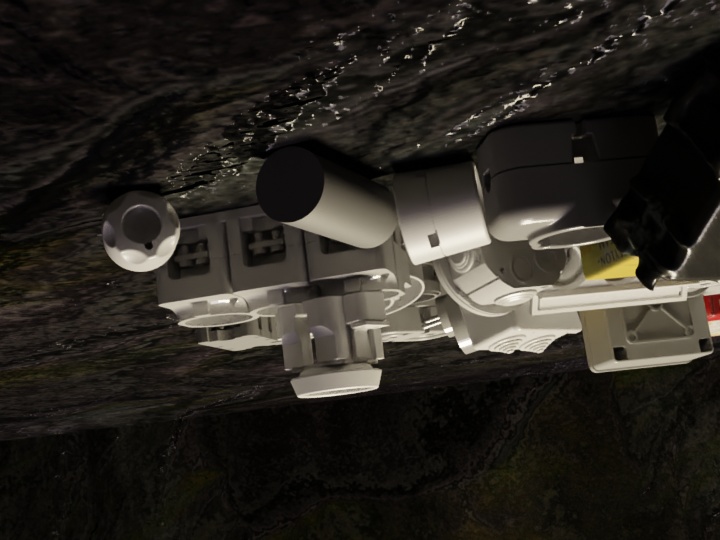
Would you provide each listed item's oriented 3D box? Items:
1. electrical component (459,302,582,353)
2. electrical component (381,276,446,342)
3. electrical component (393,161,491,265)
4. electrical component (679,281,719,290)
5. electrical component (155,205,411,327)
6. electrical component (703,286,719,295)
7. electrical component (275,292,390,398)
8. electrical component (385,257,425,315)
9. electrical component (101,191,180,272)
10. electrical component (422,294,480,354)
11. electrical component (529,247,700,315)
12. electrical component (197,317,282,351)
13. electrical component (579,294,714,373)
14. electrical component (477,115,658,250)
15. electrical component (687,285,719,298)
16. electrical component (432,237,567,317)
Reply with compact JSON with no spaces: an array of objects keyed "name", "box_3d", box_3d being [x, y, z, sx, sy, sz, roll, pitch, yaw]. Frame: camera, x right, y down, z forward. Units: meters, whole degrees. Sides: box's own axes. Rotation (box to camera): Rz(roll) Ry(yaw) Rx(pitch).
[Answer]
[{"name":"electrical component","box_3d":[0.117,0.015,0.833,0.100,0.099,0.048,4,153,-47]},{"name":"electrical component","box_3d":[0.039,0.032,0.981,0.095,0.059,0.054,2,167,-41]},{"name":"electrical component","box_3d":[0.049,-0.035,0.632,0.047,0.055,0.055,-12,169,10]},{"name":"electrical component","box_3d":[0.268,-0.018,0.865,0.058,0.057,0.078,-13,168,32]},{"name":"electrical component","box_3d":[-0.049,-0.004,0.708,0.150,0.061,0.089,-9,170,12]},{"name":"electrical component","box_3d":[0.357,-0.009,1.002,0.076,0.047,0.083,-9,170,13]},{"name":"electrical component","box_3d":[-0.017,0.049,0.681,0.078,0.057,0.058,-15,167,40]},{"name":"electrical component","box_3d":[0.000,0.000,0.831,0.099,0.064,0.099,-11,157,-5]},{"name":"electrical component","box_3d":[-0.127,-0.020,0.622,0.043,0.043,0.062,-4,171,-14]},{"name":"electrical component","box_3d":[0.089,0.036,0.930,0.074,0.052,0.138,-21,-172,14]},{"name":"electrical component","box_3d":[0.177,-0.015,0.781,0.121,0.078,0.063,-5,-161,-13]},{"name":"electrical component","box_3d":[-0.101,0.034,0.905,0.050,0.055,0.089,-9,170,12]},{"name":"electrical component","box_3d":[0.268,0.037,1.024,0.109,0.108,0.056,-4,167,-15]},{"name":"electrical component","box_3d":[0.117,-0.047,0.593,0.095,0.059,0.053,-6,170,-8]},{"name":"electrical component","box_3d":[0.288,-0.008,0.935,0.078,0.058,0.057,-5,167,-7]},{"name":"electrical component","box_3d":[0.092,-0.013,0.710,0.080,0.080,0.051,-1,163,-29]}]
